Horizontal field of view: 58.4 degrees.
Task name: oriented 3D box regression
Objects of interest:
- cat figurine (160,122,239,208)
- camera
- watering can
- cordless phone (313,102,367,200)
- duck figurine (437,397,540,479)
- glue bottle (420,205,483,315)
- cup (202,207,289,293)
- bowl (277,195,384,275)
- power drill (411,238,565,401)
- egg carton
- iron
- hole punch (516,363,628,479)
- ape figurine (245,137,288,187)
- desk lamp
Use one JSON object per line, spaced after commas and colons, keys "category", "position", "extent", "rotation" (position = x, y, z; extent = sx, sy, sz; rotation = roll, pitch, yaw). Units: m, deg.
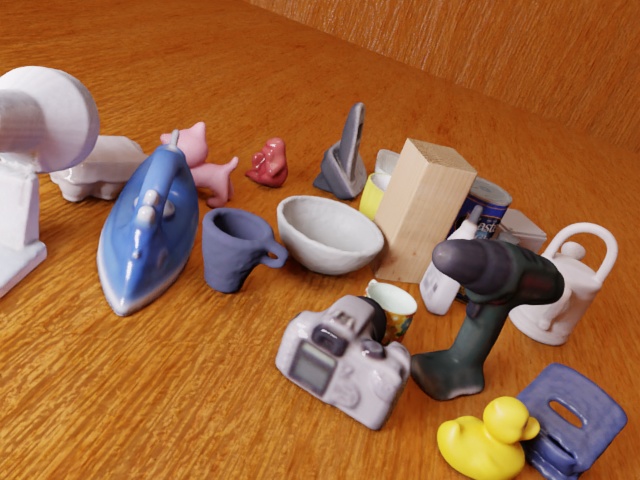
{"category": "cat figurine", "position": [-0.192, -0.128, 0.919], "extent": [0.128, 0.118, 0.067], "rotation": [19, 27, -3]}
{"category": "camera", "position": [0.045, 0.117, 0.658], "extent": [0.143, 0.101, 0.137], "rotation": [29, 29, 16]}
{"category": "watering can", "position": [0.383, 0.056, 0.896], "extent": [0.101, 0.194, 0.173], "rotation": [18, 28, -5]}
{"category": "cordless phone", "position": [0.066, -0.183, 1.122], "extent": [0.094, 0.185, 0.148], "rotation": [23, 28, 5]}
{"category": "duck figurine", "position": [0.184, 0.204, 0.611], "extent": [0.105, 0.086, 0.077], "rotation": [14, 28, -13]}
{"category": "glue bottle", "position": [0.201, 0.024, 0.852], "extent": [0.037, 0.173, 0.078], "rotation": [15, 28, -11]}
{"category": "cup", "position": [-0.101, 0.024, 0.732], "extent": [0.117, 0.095, 0.092], "rotation": [26, 28, 10]}
{"category": "bowl", "position": [0.008, 0.003, 0.866], "extent": [0.167, 0.075, 0.167], "rotation": [16, 28, -8]}
{"category": "power drill", "position": [0.188, 0.090, 0.687], "extent": [0.230, 0.208, 0.075], "rotation": [-1, 34, -35]}
{"category": "egg carton", "position": [-0.320, -0.107, 0.847], "extent": [0.151, 0.069, 0.107], "rotation": [-9, 39, -43]}
{"category": "iron", "position": [-0.208, -0.036, 0.717], "extent": [0.119, 0.141, 0.258], "rotation": [13, 28, -13]}
{"category": "hole punch", "position": [0.279, 0.211, 0.658], "extent": [0.101, 0.091, 0.108], "rotation": [-12, 42, -46]}
{"category": "ape figurine", "position": [-0.090, -0.146, 1.049], "extent": [0.076, 0.092, 0.077], "rotation": [12, 29, -16]}
{"category": "desk lamp", "position": [-0.336, -0.072, 0.617], "extent": [0.118, 0.213, 0.203], "rotation": [18, 28, -4]}
